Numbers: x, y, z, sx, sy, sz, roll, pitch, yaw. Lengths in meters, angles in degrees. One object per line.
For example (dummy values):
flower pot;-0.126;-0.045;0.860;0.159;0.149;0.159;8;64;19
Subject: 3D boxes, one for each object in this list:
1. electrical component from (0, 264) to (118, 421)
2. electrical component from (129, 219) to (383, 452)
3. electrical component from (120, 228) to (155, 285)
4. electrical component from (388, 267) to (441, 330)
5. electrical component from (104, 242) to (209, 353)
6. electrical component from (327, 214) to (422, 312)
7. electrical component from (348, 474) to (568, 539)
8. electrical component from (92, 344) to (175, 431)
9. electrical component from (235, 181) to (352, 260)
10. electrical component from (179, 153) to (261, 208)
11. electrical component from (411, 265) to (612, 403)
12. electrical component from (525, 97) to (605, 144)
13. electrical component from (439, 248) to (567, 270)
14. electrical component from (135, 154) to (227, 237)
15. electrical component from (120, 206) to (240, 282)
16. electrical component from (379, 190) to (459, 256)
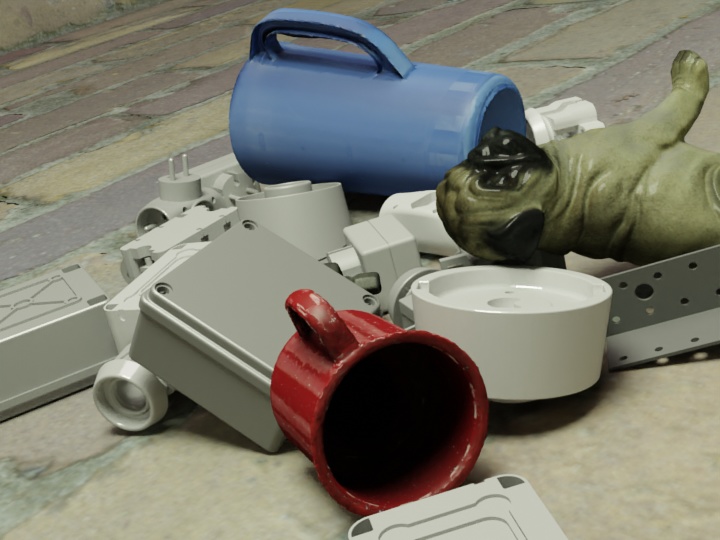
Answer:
electrical component;-0.230;0.048;0.760;0.109;0.056;0.109;-22;23;-20
electrical component;-0.060;0.035;0.634;0.109;0.056;0.109;32;37;12
electrical component;-0.171;-0.008;0.890;0.040;0.040;0.046;0;30;29
electrical component;0.049;0.027;0.668;0.066;0.048;0.055;-23;31;-23
electrical component;-0.113;0.028;0.743;0.078;0.057;0.113;-4;24;22
electrical component;0.000;0.000;0.759;0.077;0.047;0.065;-18;20;-7
electrical component;0.046;0.134;0.389;0.078;0.057;0.113;-16;22;-7
electrical component;-0.134;0.067;0.667;0.066;0.048;0.055;-33;14;33
electrical component;-0.056;-0.040;0.901;0.099;0.064;0.099;-8;9;1
electrical component;-0.123;-0.075;1.014;0.066;0.047;0.077;-25;25;-29
electrical component;0.082;0.038;0.589;0.108;0.060;0.108;-1;13;0
electrical component;0.171;-0.116;0.935;0.057;0.058;0.078;-14;22;-10
electrical component;0.094;-0.001;0.716;0.081;0.042;0.063;-13;18;-2
electrical component;-0.156;-0.061;0.941;0.044;0.079;0.077;9;20;28
electrical component;-0.134;-0.007;0.843;0.050;0.055;0.089;4;27;37
electrical component;0.068;-0.041;0.826;0.077;0.043;0.079;10;31;45
